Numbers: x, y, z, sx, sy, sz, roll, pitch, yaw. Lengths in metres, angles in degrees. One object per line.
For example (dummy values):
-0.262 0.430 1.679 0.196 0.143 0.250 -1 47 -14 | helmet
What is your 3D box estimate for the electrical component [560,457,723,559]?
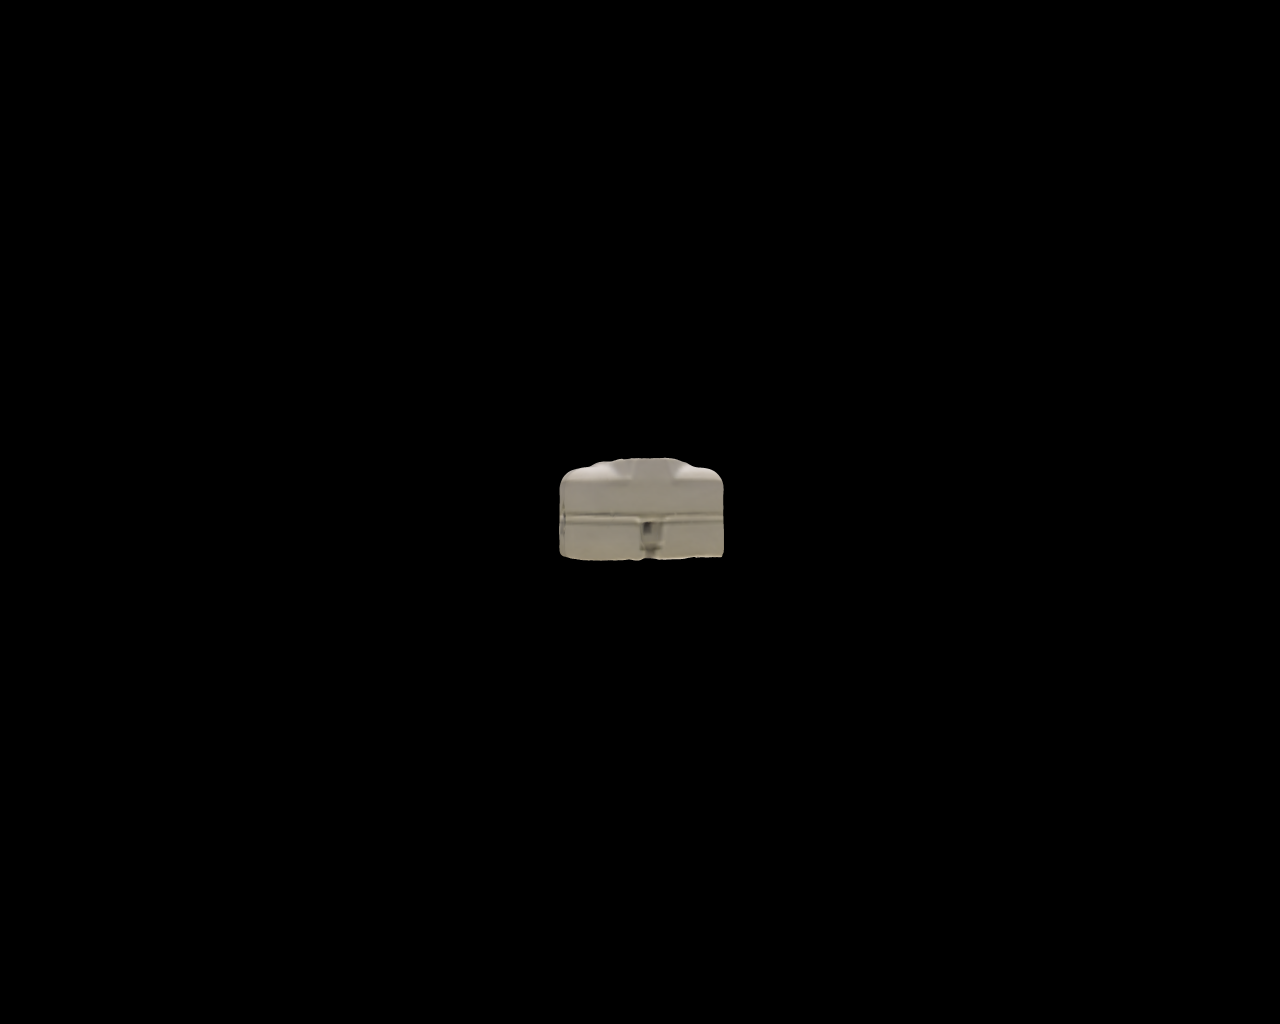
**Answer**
0.001 -0.003 0.650 0.095 0.059 0.053 0 0 -13 | electrical component
